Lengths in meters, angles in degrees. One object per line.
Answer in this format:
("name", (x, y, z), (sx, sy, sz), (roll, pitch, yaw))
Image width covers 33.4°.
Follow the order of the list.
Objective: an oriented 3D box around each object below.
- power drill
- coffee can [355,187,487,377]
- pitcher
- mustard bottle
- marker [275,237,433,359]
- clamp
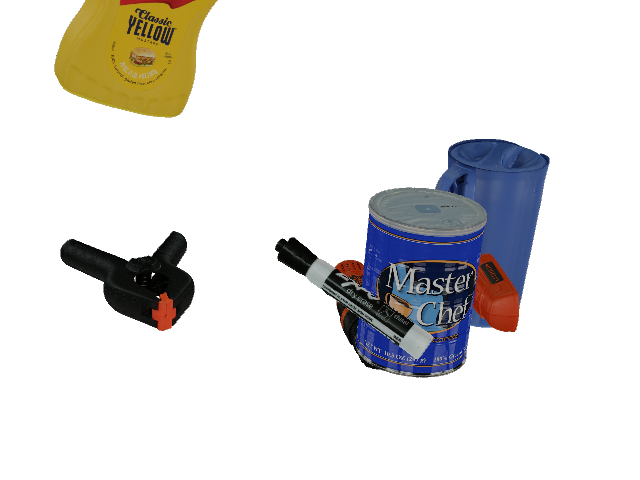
("power drill", (0.111, 0.070, 1.138), (0.187, 0.057, 0.184), (-4, 29, -9))
("coffee can", (0.088, 0.035, 0.948), (0.103, 0.140, 0.103), (4, 22, -2))
("pitcher", (0.220, -0.007, 1.445), (0.149, 0.243, 0.145), (5, 23, 3))
("mustard bottle", (-0.113, -0.185, 0.742), (0.096, 0.192, 0.058), (12, 22, -28))
("marker", (0.020, 0.036, 0.707), (0.121, 0.020, 0.020), (35, 7, 11))
("clamp", (-0.153, 0.031, 0.969), (0.120, 0.039, 0.172), (-15, 31, -28))
